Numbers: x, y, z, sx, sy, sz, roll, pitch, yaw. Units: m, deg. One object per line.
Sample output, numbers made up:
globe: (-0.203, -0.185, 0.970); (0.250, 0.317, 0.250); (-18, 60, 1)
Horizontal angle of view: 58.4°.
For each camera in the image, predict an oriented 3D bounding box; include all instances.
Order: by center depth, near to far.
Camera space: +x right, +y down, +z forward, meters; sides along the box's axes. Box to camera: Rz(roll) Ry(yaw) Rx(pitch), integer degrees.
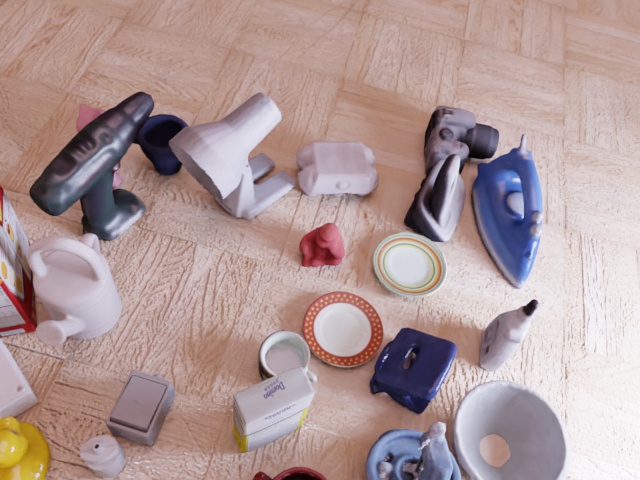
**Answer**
camera: (0.281, -0.195, 1.123); (0.137, 0.101, 0.143); (10, 56, -2)

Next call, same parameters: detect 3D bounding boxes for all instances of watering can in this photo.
watering can: (-0.343, 0.063, 0.801); (0.101, 0.194, 0.172); (-12, 59, -16)

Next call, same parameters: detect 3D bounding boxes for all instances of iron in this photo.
iron: (0.358, -0.057, 1.020); (0.118, 0.141, 0.258); (3, 57, -7)

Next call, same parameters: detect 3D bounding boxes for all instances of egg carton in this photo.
egg carton: (0.032, -0.129, 1.061); (0.150, 0.069, 0.107); (-2, 57, -10)

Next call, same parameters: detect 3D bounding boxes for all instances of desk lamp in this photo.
desk lamp: (-0.138, -0.133, 0.950); (0.117, 0.213, 0.204); (41, 60, 18)

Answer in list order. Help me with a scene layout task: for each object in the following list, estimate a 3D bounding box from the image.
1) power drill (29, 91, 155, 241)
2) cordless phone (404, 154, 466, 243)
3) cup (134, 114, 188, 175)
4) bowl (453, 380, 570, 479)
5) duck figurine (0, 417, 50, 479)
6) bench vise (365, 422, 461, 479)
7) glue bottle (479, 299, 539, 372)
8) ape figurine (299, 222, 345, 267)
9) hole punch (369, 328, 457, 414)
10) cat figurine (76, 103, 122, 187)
power drill: (-0.338, -0.101, 0.901); (0.075, 0.208, 0.230); (31, 58, 12)
cordless phone: (0.224, -0.098, 1.000); (0.094, 0.185, 0.148); (22, 56, 7)
cup: (-0.287, -0.162, 1.017); (0.118, 0.095, 0.091); (3, 56, -6)
bowl: (0.261, 0.291, 0.817); (0.167, 0.075, 0.167); (4, 56, -6)
duck figurine: (-0.389, 0.274, 0.721); (0.077, 0.086, 0.104); (-9, 59, -14)
bench vise: (0.134, 0.315, 0.694); (0.122, 0.220, 0.207); (-15, 60, -18)
glue bottle: (0.289, 0.135, 0.865); (0.037, 0.173, 0.078); (19, 56, 4)
ape figurine: (0.009, 0.003, 0.956); (0.077, 0.092, 0.076); (33, 58, 13)
hole punch: (0.138, 0.189, 0.855); (0.101, 0.091, 0.109); (29, 58, 11)
cat figurine: (-0.386, -0.173, 0.995); (0.067, 0.118, 0.127); (-6, 58, -12)
